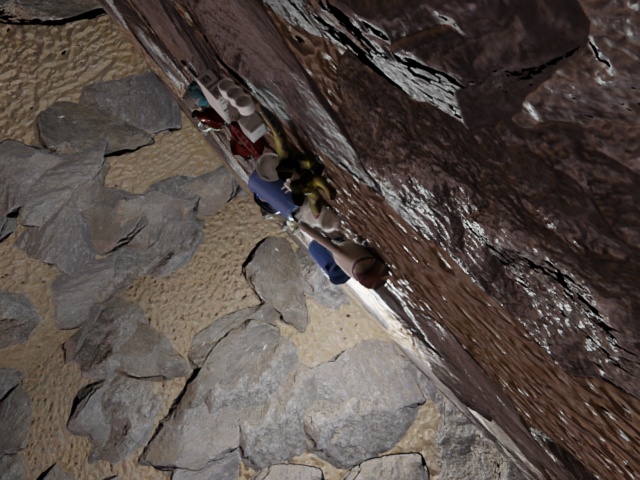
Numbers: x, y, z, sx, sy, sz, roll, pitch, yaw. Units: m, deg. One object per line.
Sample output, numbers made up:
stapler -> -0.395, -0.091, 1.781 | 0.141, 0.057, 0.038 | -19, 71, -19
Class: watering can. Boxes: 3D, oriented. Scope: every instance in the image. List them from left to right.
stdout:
watering can -> 0.093, 0.055, 1.687 | 0.344, 0.103, 0.227 | 29, -173, -36

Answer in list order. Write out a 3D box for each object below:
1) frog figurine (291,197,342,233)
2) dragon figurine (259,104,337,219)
frog figurine -> 0.005, -0.088, 1.740 | 0.159, 0.125, 0.135 | -5, 127, 35
dragon figurine -> -0.077, -0.219, 1.439 | 0.403, 0.122, 0.246 | 62, 176, -27
